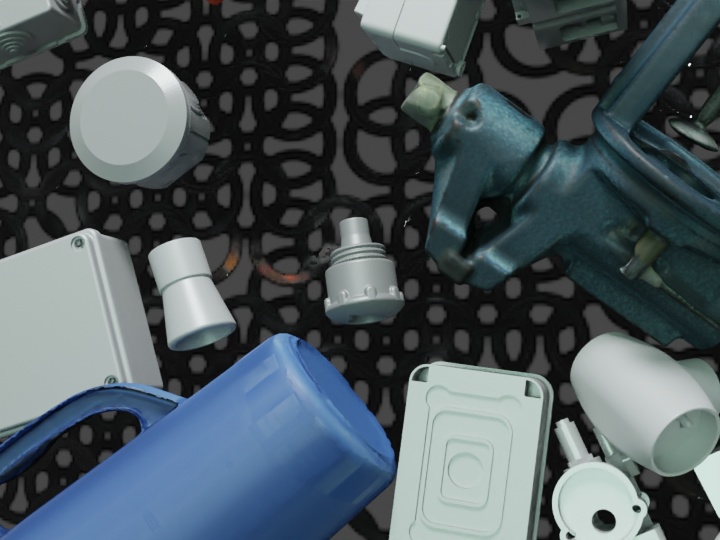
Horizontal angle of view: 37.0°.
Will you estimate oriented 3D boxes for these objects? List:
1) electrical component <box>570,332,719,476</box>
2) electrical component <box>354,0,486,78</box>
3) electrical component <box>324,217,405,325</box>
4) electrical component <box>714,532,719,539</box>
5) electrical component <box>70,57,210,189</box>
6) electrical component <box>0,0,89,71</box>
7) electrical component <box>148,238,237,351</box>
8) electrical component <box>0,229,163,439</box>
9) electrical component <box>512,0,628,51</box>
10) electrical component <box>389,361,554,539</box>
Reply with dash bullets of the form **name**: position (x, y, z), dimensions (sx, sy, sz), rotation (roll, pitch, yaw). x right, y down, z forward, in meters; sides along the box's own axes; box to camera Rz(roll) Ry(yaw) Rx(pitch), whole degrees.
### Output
- **electrical component**: position (0.169, 0.069, 0.586), dimensions (0.079, 0.077, 0.043), rotation (-7, 120, -22)
- **electrical component**: position (0.043, -0.174, 0.644), dimensions (0.061, 0.062, 0.096), rotation (20, 90, 16)
- **electrical component**: position (0.000, 0.000, 0.648), dimensions (0.048, 0.048, 0.062), rotation (-11, 75, 14)
- **electrical component**: position (0.230, 0.162, 0.526), dimensions (0.078, 0.113, 0.057), rotation (34, 90, -16)
- **electrical component**: position (-0.140, -0.092, 0.691), dimensions (0.080, 0.051, 0.080), rotation (-2, 84, 15)
- **electrical component**: position (-0.244, -0.191, 0.729), dimensions (0.100, 0.048, 0.099), rotation (-19, 81, 12)
- **electrical component**: position (-0.109, 0.013, 0.678), dimensions (0.044, 0.044, 0.065), rotation (-24, 74, 12)
- **electrical component**: position (-0.195, 0.042, 0.689), dimensions (0.109, 0.056, 0.108), rotation (-18, 80, 13)
- **electrical component**: position (0.104, -0.187, 0.582), dimensions (0.062, 0.150, 0.089), rotation (-12, 82, 13)
- **electrical component**: position (0.064, 0.112, 0.612), dimensions (0.078, 0.057, 0.113), rotation (6, 86, 16)
